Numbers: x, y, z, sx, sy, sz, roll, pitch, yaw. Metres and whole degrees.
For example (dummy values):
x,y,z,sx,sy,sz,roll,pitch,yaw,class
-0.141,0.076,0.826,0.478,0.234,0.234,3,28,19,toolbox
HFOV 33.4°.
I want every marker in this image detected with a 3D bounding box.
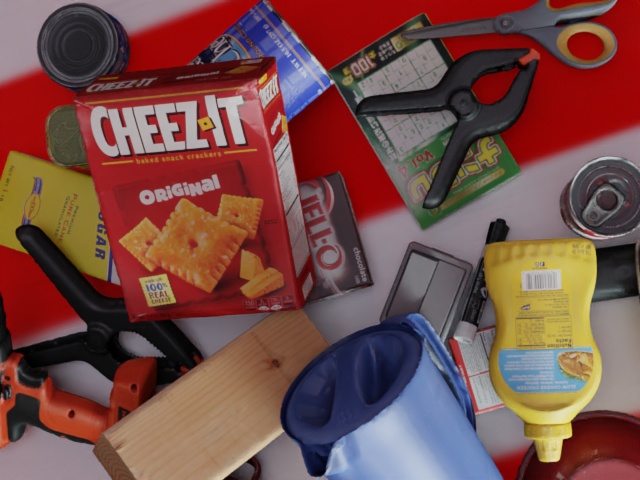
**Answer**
x,y,z,sx,sy,sz,roll,pitch,yaw,class
0.149,0.036,0.976,0.020,0.020,0.121,18,74,8,marker

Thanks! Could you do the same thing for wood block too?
x,y,z,sx,sy,sz,roll,pitch,yaw,class
-0.085,0.153,0.937,0.205,0.090,0.091,-34,82,-26,wood block

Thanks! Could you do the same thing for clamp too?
x,y,z,sx,sy,sz,roll,pitch,yaw,class
0.120,-0.125,0.975,0.171,0.039,0.120,-44,88,0,clamp
-0.215,0.094,1.020,0.210,0.036,0.165,26,117,-1,clamp

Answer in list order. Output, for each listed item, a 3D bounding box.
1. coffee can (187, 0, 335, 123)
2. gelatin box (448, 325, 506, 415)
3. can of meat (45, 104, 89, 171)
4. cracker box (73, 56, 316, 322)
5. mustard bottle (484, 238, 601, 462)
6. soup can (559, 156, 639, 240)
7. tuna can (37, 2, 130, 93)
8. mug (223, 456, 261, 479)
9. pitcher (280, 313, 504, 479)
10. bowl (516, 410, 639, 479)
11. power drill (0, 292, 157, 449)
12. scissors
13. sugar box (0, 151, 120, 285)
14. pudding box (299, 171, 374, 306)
x,y,z,sx,sy,sz,roll,pitch,yaw,class
-0.072,-0.139,0.985,0.140,0.102,0.103,-40,84,5,coffee can
0.170,0.113,0.980,0.089,0.030,0.073,-17,84,7,gelatin box
-0.195,-0.097,1.010,0.102,0.084,0.057,-7,87,8,can of meat
-0.104,-0.038,0.918,0.164,0.072,0.214,-4,114,14,cracker box
0.195,0.096,0.930,0.096,0.058,0.191,-3,86,9,mustard bottle
0.248,-0.035,0.936,0.068,0.102,0.068,0,88,8,soup can
-0.232,-0.188,1.044,0.086,0.033,0.086,0,88,8,tuna can
-0.099,0.245,0.990,0.081,0.093,0.117,21,63,13,mug
0.088,0.191,0.908,0.149,0.145,0.242,-35,114,0,pitcher
0.256,0.236,0.951,0.162,0.055,0.162,0,88,8,bowl
-0.248,0.130,0.994,0.188,0.057,0.184,11,122,8,power drill
0.186,-0.185,0.990,0.202,0.016,0.096,-21,88,4,scissors
-0.227,-0.016,1.032,0.176,0.048,0.093,17,91,9,sugar box
-0.007,0.001,1.003,0.090,0.039,0.113,-17,86,7,pudding box
